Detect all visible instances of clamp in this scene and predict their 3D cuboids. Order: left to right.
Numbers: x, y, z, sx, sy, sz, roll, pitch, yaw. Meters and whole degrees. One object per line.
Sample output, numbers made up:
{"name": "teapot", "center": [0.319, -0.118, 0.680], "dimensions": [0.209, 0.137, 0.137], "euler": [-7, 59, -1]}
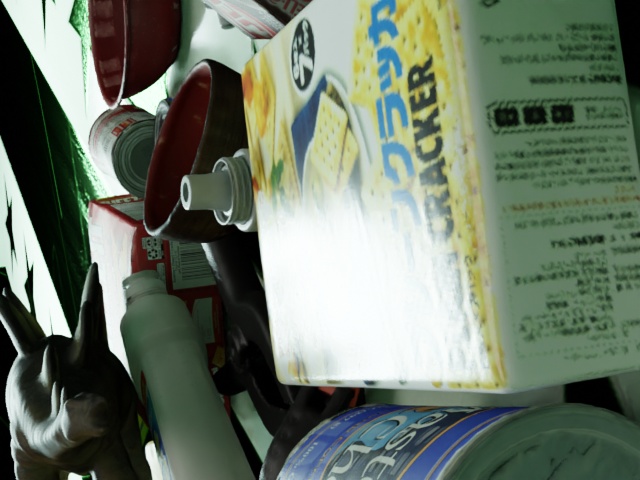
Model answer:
{"name": "clamp", "center": [-0.041, 0.056, 0.676], "dimensions": [0.210, 0.036, 0.164], "euler": [-148, 47, -64]}
{"name": "clamp", "center": [-0.007, 0.140, 0.574], "dimensions": [0.120, 0.039, 0.171], "euler": [-19, -48, -68]}

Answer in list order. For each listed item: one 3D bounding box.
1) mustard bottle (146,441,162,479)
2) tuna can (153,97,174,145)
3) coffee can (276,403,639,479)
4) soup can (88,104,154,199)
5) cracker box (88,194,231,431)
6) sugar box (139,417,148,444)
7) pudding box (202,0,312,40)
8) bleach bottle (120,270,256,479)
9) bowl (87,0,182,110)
{"name": "mustard bottle", "center": [-0.097, 0.251, 0.850], "dimensions": [0.096, 0.058, 0.191], "euler": [143, 119, -66]}
{"name": "tuna can", "center": [-0.103, -0.068, 0.819], "dimensions": [0.086, 0.033, 0.086], "euler": [175, 90, -69]}
{"name": "coffee can", "center": [0.050, 0.108, 0.369], "dimensions": [0.140, 0.102, 0.103], "euler": [158, 106, -68]}
{"name": "soup can", "center": [-0.154, -0.076, 0.903], "dimensions": [0.102, 0.068, 0.068], "euler": [-149, 56, -64]}
{"name": "cracker box", "center": [-0.139, 0.052, 0.888], "dimensions": [0.214, 0.072, 0.164], "euler": [-161, 66, -67]}
{"name": "sugar box", "center": [-0.196, 0.132, 1.066], "dimensions": [0.093, 0.048, 0.176], "euler": [-90, 6, -67]}
{"name": "pudding box", "center": [-0.056, -0.153, 0.576], "dimensions": [0.039, 0.113, 0.090], "euler": [-55, 23, -5]}
{"name": "bleach bottle", "center": [-0.084, 0.138, 0.722], "dimensions": [0.103, 0.068, 0.251], "euler": [104, 146, -62]}
{"name": "bowl", "center": [-0.153, -0.191, 0.890], "dimensions": [0.162, 0.055, 0.162], "euler": [175, 90, -69]}
